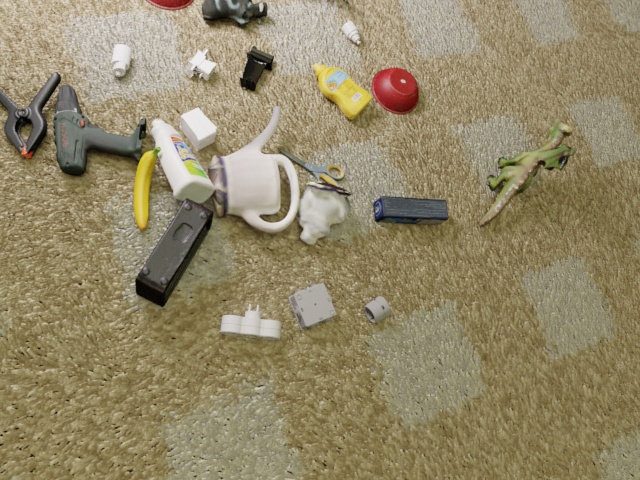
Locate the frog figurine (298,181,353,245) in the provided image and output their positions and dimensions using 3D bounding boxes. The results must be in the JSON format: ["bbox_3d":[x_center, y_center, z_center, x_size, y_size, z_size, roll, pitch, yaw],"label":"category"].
[{"bbox_3d":[0.004,-0.067,1.331,0.137,0.124,0.158,11,104,-24],"label":"frog figurine"}]

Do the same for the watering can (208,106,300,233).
[{"bbox_3d":[-0.170,-0.180,1.296,0.225,0.102,0.353,-3,72,-18],"label":"watering can"}]

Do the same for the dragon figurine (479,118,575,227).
[{"bbox_3d":[0.622,-0.206,1.500,0.122,0.239,0.418,40,62,-8],"label":"dragon figurine"}]
